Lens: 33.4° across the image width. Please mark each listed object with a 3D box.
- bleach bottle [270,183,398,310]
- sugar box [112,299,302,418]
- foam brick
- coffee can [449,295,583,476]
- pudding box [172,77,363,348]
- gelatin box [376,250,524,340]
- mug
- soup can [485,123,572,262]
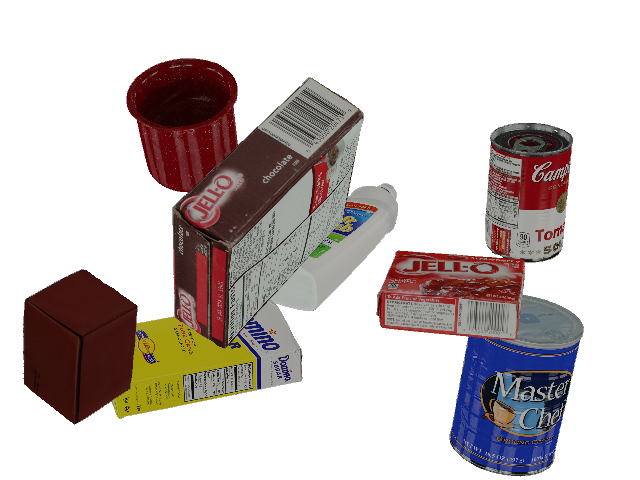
[{"bbox_3d":[0.018,-0.007,1.330,0.103,0.068,0.250,16,36,27],"label":"bleach bottle"},{"bbox_3d":[-0.114,0.107,0.997,0.176,0.048,0.093,-12,33,-16],"label":"sugar box"},{"bbox_3d":[-0.158,0.069,0.699,0.053,0.078,0.051,31,40,24],"label":"foam brick"},{"bbox_3d":[0.183,0.134,1.008,0.103,0.140,0.103,6,22,-3],"label":"coffee can"},{"bbox_3d":[-0.027,-0.013,0.534,0.039,0.113,0.090,34,-34,17],"label":"pudding box"},{"bbox_3d":[0.086,0.033,0.697,0.089,0.030,0.073,5,21,12],"label":"gelatin box"},{"bbox_3d":[-0.110,-0.104,0.924,0.093,0.117,0.081,12,-40,13],"label":"mug"},{"bbox_3d":[0.176,-0.041,0.909,0.068,0.102,0.068,-1,27,0],"label":"soup can"}]
